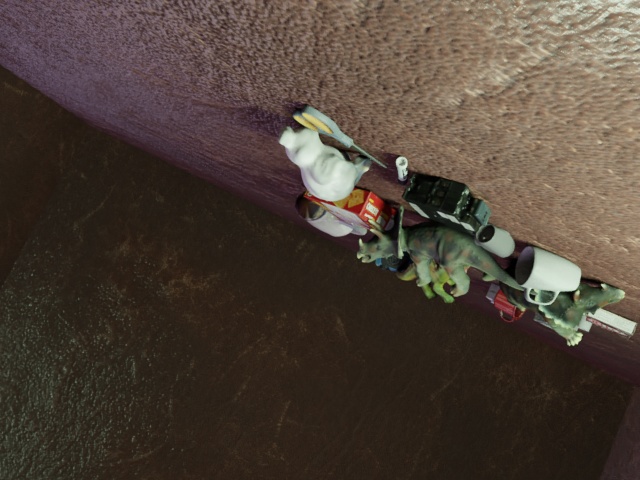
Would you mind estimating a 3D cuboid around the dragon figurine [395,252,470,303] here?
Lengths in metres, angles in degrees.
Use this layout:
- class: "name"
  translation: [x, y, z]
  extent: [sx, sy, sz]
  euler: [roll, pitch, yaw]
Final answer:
- class: "dragon figurine"
  translation: [0.353, 0.082, 1.769]
  extent: [0.411, 0.124, 0.239]
  euler: [10, 138, 53]

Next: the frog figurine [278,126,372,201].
- class: "frog figurine"
  translation: [-0.009, -0.140, 0.943]
  extent: [0.159, 0.121, 0.140]
  euler: [15, -159, -31]

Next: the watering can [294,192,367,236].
- class: "watering can"
  translation: [0.005, -0.086, 1.701]
  extent: [0.222, 0.104, 0.350]
  euler: [30, 174, -37]
